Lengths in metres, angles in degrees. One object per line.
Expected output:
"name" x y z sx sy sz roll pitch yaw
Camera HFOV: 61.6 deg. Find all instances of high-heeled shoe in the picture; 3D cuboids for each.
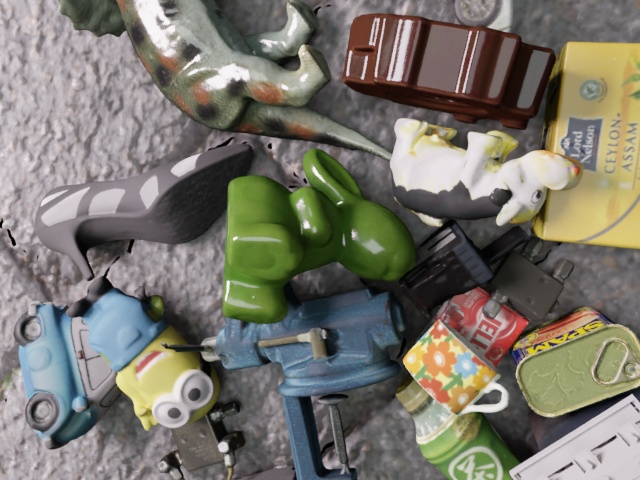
"high-heeled shoe" -0.198 -0.057 0.592 0.249 0.086 0.145 -35 56 -4

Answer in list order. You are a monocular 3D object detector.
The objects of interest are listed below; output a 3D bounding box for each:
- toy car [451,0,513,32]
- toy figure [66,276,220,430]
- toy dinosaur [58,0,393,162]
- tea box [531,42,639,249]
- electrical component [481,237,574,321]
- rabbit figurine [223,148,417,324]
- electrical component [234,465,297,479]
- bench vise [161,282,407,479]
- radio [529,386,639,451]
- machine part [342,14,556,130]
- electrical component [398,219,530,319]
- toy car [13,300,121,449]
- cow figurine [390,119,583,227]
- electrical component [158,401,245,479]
"toy car" 0.123 -0.257 0.482 0.056 0.073 0.201 -26 90 14
"toy figure" -0.179 0.117 0.570 0.082 0.089 0.180 -42 94 18
"toy dinosaur" -0.113 -0.191 0.526 0.192 0.131 0.404 -32 96 30
"tea box" 0.251 -0.081 0.475 0.098 0.068 0.169 4 97 11
"electrical component" 0.195 0.045 0.507 0.063 0.021 0.094 38 75 8
"rabbit figurine" -0.001 -0.001 0.495 0.170 0.159 0.121 4 131 -11
"electrical component" -0.067 0.292 0.549 0.115 0.134 0.058 -25 91 12
"bench vise" -0.014 0.148 0.529 0.224 0.129 0.240 -12 84 9
"radio" 0.317 0.166 0.484 0.229 0.073 0.131 -36 87 12
"machine part" 0.103 -0.138 0.452 0.179 0.179 0.056 15 101 11
"electrical component" 0.132 0.015 0.504 0.119 0.075 0.047 -38 102 17
"toy car" -0.270 0.141 0.604 0.103 0.109 0.161 -12 81 -11
"cow figurine" 0.136 -0.049 0.473 0.168 0.068 0.098 25 109 43
"electrical component" -0.132 0.230 0.603 0.102 0.045 0.078 -15 94 14
